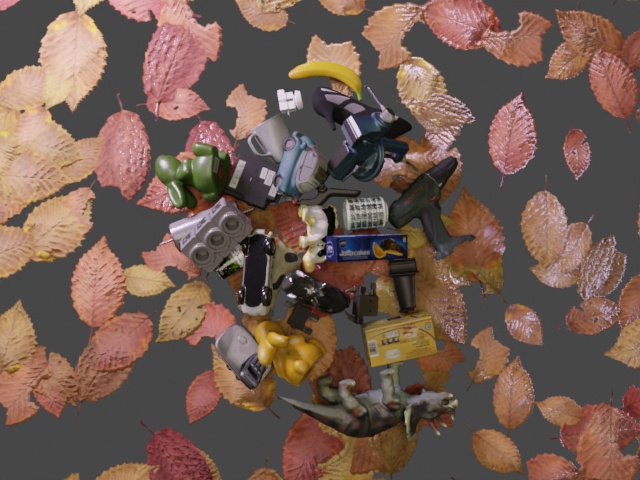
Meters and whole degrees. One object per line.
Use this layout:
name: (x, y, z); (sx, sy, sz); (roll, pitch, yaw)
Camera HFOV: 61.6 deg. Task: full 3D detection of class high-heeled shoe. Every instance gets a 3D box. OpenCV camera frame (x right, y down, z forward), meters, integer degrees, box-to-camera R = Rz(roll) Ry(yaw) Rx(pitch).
high-heeled shoe: (0.103, -0.323, 1.355); (0.249, 0.086, 0.145); (-1, 56, -21)

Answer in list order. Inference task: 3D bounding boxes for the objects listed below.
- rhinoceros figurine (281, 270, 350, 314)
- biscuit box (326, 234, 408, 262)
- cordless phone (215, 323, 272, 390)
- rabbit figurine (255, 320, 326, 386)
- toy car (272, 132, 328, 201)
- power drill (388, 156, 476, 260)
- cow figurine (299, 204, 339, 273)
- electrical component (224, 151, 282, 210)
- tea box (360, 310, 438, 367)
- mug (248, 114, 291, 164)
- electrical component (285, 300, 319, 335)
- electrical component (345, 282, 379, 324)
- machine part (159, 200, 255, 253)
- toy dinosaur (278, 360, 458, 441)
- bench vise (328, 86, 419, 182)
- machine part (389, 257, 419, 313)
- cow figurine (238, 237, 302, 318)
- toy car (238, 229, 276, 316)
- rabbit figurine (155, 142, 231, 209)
rhinoceros figurine: (-0.014, 0.127, 1.268); (0.190, 0.112, 0.073); (28, 87, -34)
biscuit box: (0.113, 0.018, 1.295); (0.203, 0.059, 0.062); (-2, 92, -25)
cordless phone: (-0.185, 0.276, 1.235); (0.089, 0.184, 0.146); (-39, 91, 0)
rabbit figurine: (-0.092, 0.260, 1.273); (0.173, 0.162, 0.122); (42, 98, 16)
toy car: (-0.038, -0.169, 1.271); (0.103, 0.109, 0.161); (14, 78, 29)
power drill: (0.299, -0.070, 1.337); (0.232, 0.086, 0.207); (-35, 94, -3)
cow figurine: (-0.003, -0.003, 1.313); (0.098, 0.068, 0.167); (-3, 102, -12)
electrical component: (-0.154, -0.139, 1.319); (0.134, 0.058, 0.115); (23, 88, -3)
tea box: (0.192, 0.240, 1.316); (0.170, 0.068, 0.098); (-10, 97, -6)
mug: (-0.115, -0.236, 1.308); (0.109, 0.081, 0.107); (-38, 103, -34)
electrical component: (-0.052, 0.190, 1.329); (0.094, 0.021, 0.063); (30, 86, -3)
electrical component: (0.102, 0.157, 1.333); (0.078, 0.045, 0.102); (-1, 90, -33)
machine part: (-0.271, -0.033, 1.295); (0.243, 0.079, 0.079); (-20, 89, -5)
toy dinosaur: (0.117, 0.407, 1.290); (0.405, 0.131, 0.192); (-13, 88, 2)
bench vise: (0.135, -0.223, 1.276); (0.129, 0.240, 0.223); (56, 128, 33)
machine part: (0.213, 0.114, 1.344); (0.084, 0.039, 0.138); (-3, 86, -9)
cow figurine: (-0.124, 0.101, 1.300); (0.127, 0.085, 0.195); (42, 85, 5)
toy car: (-0.144, 0.073, 1.238); (0.074, 0.056, 0.201); (1, 79, 13)
rabbit figurine: (-0.316, -0.153, 1.298); (0.170, 0.121, 0.159); (5, 94, 14)
